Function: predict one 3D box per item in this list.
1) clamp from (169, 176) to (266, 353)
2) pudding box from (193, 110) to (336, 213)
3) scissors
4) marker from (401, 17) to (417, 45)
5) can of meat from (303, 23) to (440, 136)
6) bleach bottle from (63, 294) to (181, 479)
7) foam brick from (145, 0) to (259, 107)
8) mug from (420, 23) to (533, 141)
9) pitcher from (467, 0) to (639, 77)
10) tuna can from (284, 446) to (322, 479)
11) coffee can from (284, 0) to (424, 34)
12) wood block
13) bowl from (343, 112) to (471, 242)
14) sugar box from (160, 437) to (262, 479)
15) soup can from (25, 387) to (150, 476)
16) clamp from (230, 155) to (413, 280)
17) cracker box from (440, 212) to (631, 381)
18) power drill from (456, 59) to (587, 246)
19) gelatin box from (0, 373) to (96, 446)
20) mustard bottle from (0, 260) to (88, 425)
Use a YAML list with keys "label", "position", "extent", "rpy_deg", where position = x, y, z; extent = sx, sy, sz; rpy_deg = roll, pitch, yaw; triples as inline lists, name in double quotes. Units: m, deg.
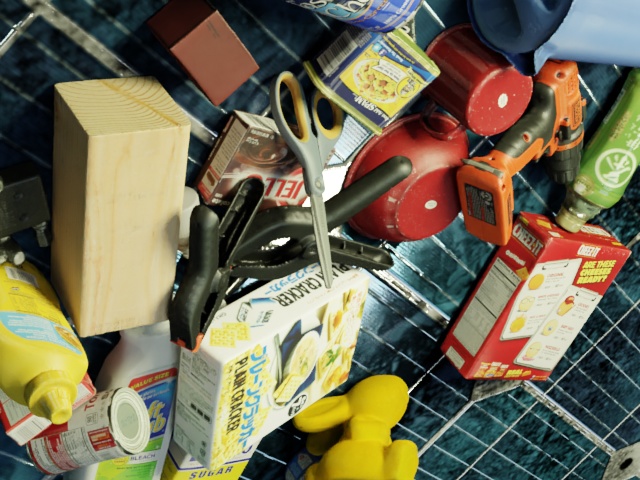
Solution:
- label: "clamp"
  position: [-0.097, 0.021, 0.976]
  extent: [0.120, 0.039, 0.172]
  rpy_deg: [-36, 152, -53]
- label: "pudding box"
  position: [-0.052, -0.069, 1.020]
  extent: [0.113, 0.039, 0.090]
  rpy_deg: [12, 118, -40]
- label: "scissors"
  position: [0.005, -0.062, 0.998]
  extent: [0.096, 0.016, 0.202]
  rpy_deg: [-21, 94, -45]
- label: "marker"
  position: [0.083, -0.196, 1.025]
  extent: [0.020, 0.020, 0.121]
  rpy_deg: [-26, 136, -15]
- label: "can of meat"
  position: [0.049, -0.159, 0.992]
  extent: [0.084, 0.057, 0.102]
  rpy_deg: [-43, 133, 17]
- label: "bleach bottle"
  position: [-0.195, 0.161, 1.097]
  extent: [0.102, 0.068, 0.251]
  rpy_deg: [1, 121, -28]
- label: "foam brick"
  position: [-0.098, -0.164, 0.901]
  extent: [0.053, 0.051, 0.078]
  rpy_deg: [-40, 138, -2]
- label: "mug"
  position: [0.148, -0.148, 1.064]
  extent: [0.117, 0.082, 0.093]
  rpy_deg: [-46, 137, 7]
- label: "pitcher"
  position: [0.272, -0.246, 1.049]
  extent: [0.242, 0.145, 0.149]
  rpy_deg: [0, 136, -40]
- label: "tuna can"
  position: [-0.002, 0.296, 1.364]
  extent: [0.086, 0.034, 0.086]
  rpy_deg: [-19, 133, -22]
- label: "coffee can"
  position: [0.011, -0.237, 0.878]
  extent: [0.140, 0.103, 0.103]
  rpy_deg: [10, 118, -40]
- label: "wood block"
  position: [-0.177, -0.028, 0.929]
  extent: [0.090, 0.091, 0.206]
  rpy_deg: [-10, 129, -28]
- label: "bowl"
  position: [0.105, -0.053, 1.133]
  extent: [0.161, 0.055, 0.162]
  rpy_deg: [-19, 133, -21]
- label: "sugar box"
  position: [-0.144, 0.275, 1.239]
  extent: [0.093, 0.048, 0.176]
  rpy_deg: [12, 118, -40]
- label: "soup can"
  position: [-0.225, 0.186, 1.035]
  extent: [0.102, 0.068, 0.068]
  rpy_deg: [-17, 142, 21]
- label: "clamp"
  position: [-0.007, 0.001, 1.063]
  extent: [0.210, 0.036, 0.164]
  rpy_deg: [-18, 143, -9]
- label: "cracker box"
  position: [0.268, 0.076, 1.344]
  extent: [0.163, 0.072, 0.214]
  rpy_deg: [8, 119, -40]
- label: "power drill"
  position: [0.223, -0.084, 1.150]
  extent: [0.187, 0.057, 0.184]
  rpy_deg: [-50, 143, -26]
- label: "gelatin box"
  position: [-0.267, 0.142, 1.022]
  extent: [0.089, 0.073, 0.030]
  rpy_deg: [-35, 136, -6]
- label: "mustard bottle"
  position: [-0.247, 0.085, 0.899]
  extent: [0.096, 0.192, 0.058]
  rpy_deg: [27, 105, -44]
